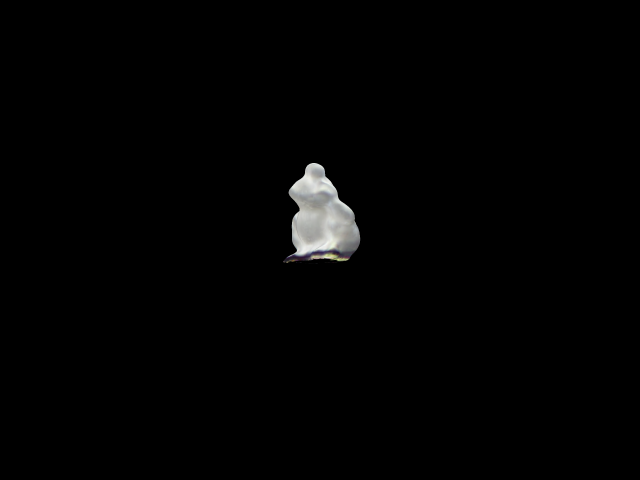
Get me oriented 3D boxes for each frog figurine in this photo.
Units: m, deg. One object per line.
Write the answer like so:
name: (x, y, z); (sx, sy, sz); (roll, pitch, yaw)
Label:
frog figurine: (0.003, -0.043, 0.850); (0.122, 0.161, 0.136); (4, -10, -24)
